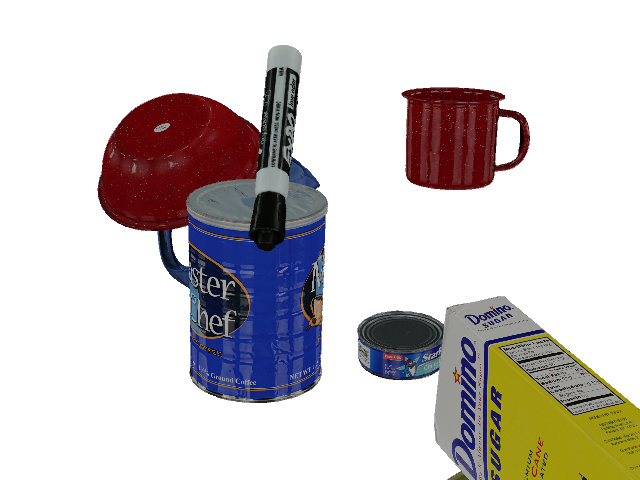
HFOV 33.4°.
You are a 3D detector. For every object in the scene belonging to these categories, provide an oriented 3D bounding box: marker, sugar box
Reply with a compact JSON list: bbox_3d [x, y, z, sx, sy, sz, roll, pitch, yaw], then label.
[{"bbox_3d":[-0.023,-0.049,0.560,0.020,0.121,0.020,3,-28,2],"label":"marker"},{"bbox_3d":[0.119,0.109,0.540,0.048,0.093,0.176,-10,28,-25],"label":"sugar box"}]

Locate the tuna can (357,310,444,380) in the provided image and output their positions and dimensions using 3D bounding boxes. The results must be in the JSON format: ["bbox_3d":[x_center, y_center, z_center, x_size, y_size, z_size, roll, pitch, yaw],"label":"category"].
[{"bbox_3d":[0.079,0.101,1.033,0.086,0.034,0.086,-1,22,0],"label":"tuna can"}]

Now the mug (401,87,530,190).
[{"bbox_3d":[0.131,-0.092,0.970,0.117,0.081,0.093,4,16,13],"label":"mug"}]

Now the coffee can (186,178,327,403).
[{"bbox_3d":[-0.048,0.035,0.798,0.103,0.140,0.103,2,20,-1],"label":"coffee can"}]

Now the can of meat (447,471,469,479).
[{"bbox_3d":[0.134,0.241,0.889,0.101,0.084,0.058,-21,28,-36],"label":"can of meat"}]

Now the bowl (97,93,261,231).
[{"bbox_3d":[-0.134,-0.084,0.964,0.162,0.162,0.055,0,-43,19],"label":"bowl"}]

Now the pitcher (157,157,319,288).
[{"bbox_3d":[-0.103,0.017,1.280,0.149,0.243,0.144,20,26,30],"label":"pitcher"}]
